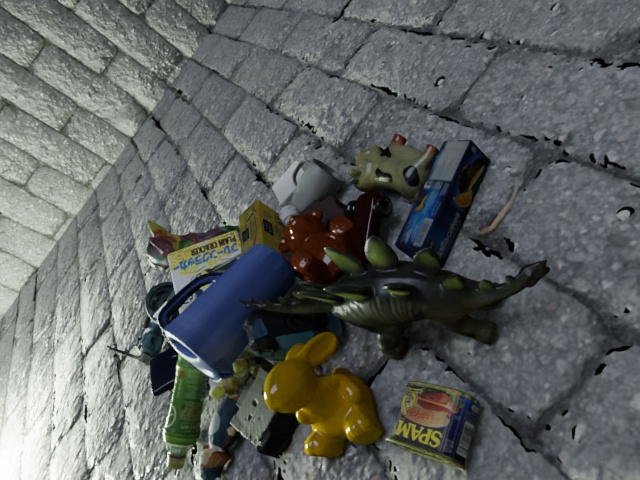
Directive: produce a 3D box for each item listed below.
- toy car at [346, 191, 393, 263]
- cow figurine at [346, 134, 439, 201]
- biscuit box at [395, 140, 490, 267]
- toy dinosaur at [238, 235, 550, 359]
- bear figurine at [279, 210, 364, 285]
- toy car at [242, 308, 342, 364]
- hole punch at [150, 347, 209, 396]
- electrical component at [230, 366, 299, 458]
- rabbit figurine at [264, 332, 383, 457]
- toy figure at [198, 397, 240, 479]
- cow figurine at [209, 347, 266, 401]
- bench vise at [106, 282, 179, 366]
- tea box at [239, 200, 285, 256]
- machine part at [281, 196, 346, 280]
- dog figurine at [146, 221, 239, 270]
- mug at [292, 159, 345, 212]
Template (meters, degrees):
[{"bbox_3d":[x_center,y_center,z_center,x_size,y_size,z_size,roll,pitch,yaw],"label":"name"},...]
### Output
[{"bbox_3d":[0.076,0.012,0.940,0.089,0.053,0.202,-6,69,46],"label":"toy car"},{"bbox_3d":[0.132,-0.122,0.971,0.127,0.085,0.195,-54,38,-2],"label":"cow figurine"},{"bbox_3d":[0.195,-0.058,0.852,0.059,0.062,0.202,12,72,54],"label":"biscuit box"},{"bbox_3d":[0.080,0.080,0.758,0.472,0.198,0.105,-19,45,39],"label":"toy dinosaur"},{"bbox_3d":[-0.011,-0.001,0.913,0.120,0.131,0.196,-39,45,-4],"label":"bear figurine"},{"bbox_3d":[-0.047,0.167,0.916,0.109,0.162,0.102,-120,24,-45],"label":"toy car"},{"bbox_3d":[-0.301,0.281,1.155,0.116,0.092,0.142,-46,32,8],"label":"hole punch"},{"bbox_3d":[-0.090,0.287,0.915,0.134,0.058,0.115,14,71,54],"label":"electrical component"},{"bbox_3d":[-0.004,0.213,0.769,0.122,0.173,0.162,-30,45,39],"label":"rabbit figurine"},{"bbox_3d":[-0.180,0.363,0.964,0.064,0.058,0.154,103,-172,-73],"label":"toy figure"},{"bbox_3d":[-0.147,0.227,1.031,0.167,0.068,0.098,-51,28,5],"label":"cow figurine"},{"bbox_3d":[-0.372,0.180,1.280,0.240,0.129,0.224,-46,11,47],"label":"bench vise"},{"bbox_3d":[-0.115,0.004,1.151,0.068,0.098,0.170,-39,39,22],"label":"tea box"},{"bbox_3d":[-0.002,-0.003,1.055,0.179,0.056,0.179,-31,39,30],"label":"machine part"},{"bbox_3d":[-0.296,0.010,1.262,0.191,0.219,0.109,-46,38,16],"label":"dog figurine"},{"bbox_3d":[-0.020,-0.112,1.134,0.110,0.081,0.107,39,105,19],"label":"mug"}]
